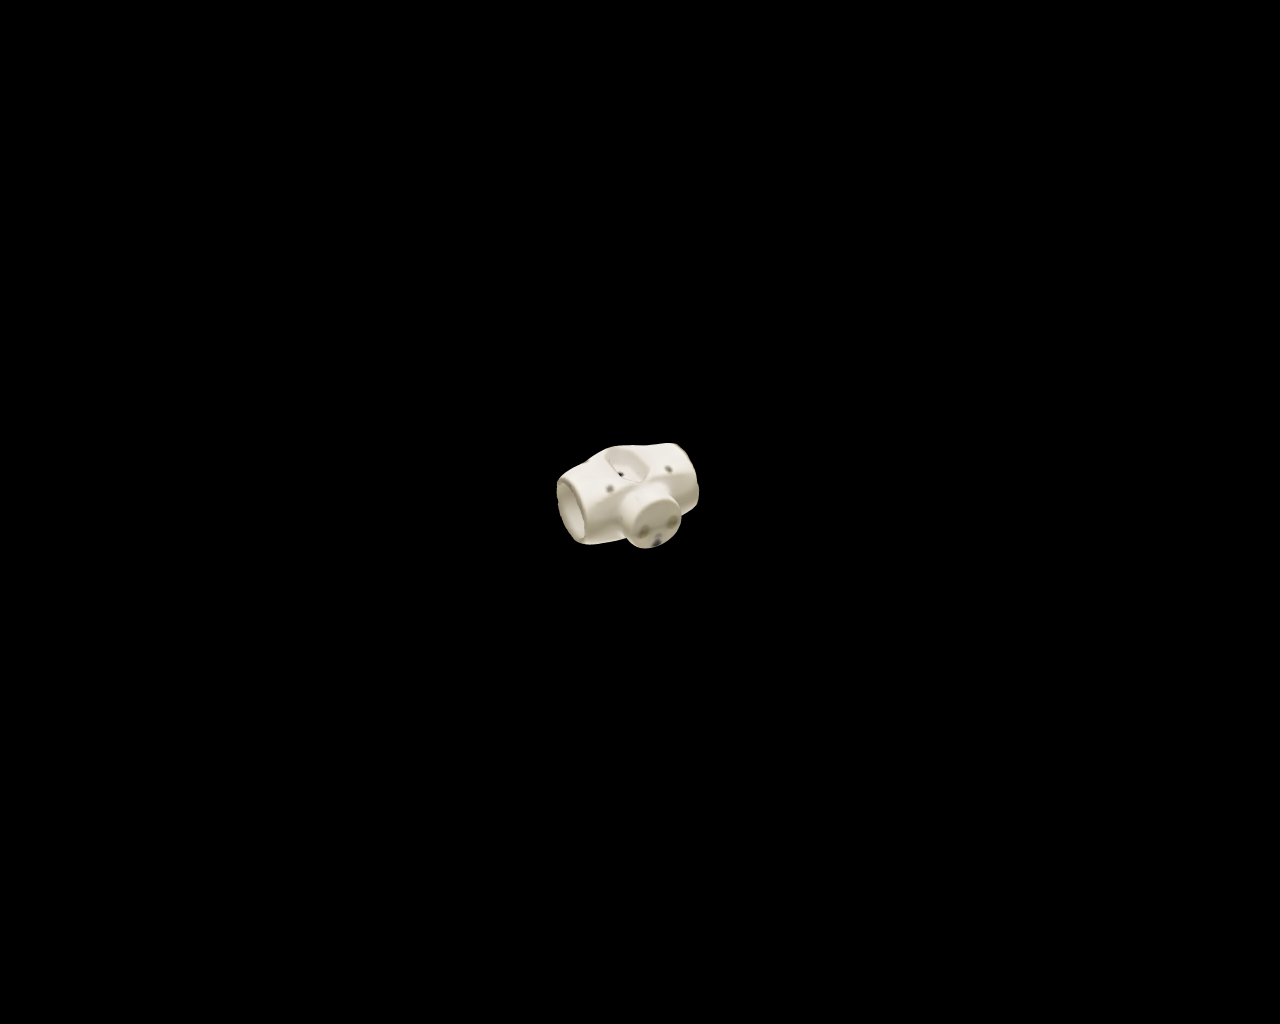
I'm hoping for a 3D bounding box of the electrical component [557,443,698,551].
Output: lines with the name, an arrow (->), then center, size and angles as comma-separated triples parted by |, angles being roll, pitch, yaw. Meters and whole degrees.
electrical component -> 0.001, -0.003, 0.650 | 0.077, 0.043, 0.079 | -17, 40, -22
